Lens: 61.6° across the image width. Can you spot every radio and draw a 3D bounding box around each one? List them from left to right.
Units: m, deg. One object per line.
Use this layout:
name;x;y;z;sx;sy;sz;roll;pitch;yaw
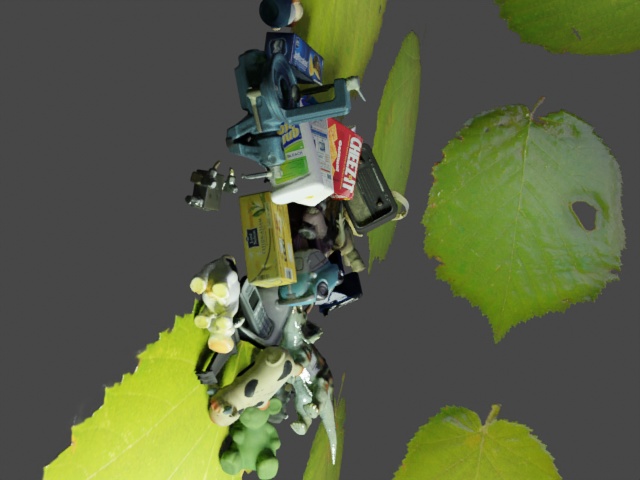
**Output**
radio;0.117;-0.141;1.481;0.073;0.131;0.229;66;1;-80

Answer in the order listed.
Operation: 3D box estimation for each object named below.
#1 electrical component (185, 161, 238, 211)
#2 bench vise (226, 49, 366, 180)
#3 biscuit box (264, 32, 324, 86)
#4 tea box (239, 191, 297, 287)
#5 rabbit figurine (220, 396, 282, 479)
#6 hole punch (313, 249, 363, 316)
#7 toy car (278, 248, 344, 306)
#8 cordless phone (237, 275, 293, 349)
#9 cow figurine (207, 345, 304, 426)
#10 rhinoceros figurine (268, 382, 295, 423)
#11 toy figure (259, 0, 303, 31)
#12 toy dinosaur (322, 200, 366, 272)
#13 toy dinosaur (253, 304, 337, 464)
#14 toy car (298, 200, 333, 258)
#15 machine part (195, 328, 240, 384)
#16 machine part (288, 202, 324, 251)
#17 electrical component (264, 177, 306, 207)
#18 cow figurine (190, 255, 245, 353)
electrical component;-0.172;-0.084;0.859;0.102;0.045;0.078;27;72;-74
bench vise;-0.047;-0.217;0.901;0.129;0.241;0.223;2;81;-71
biscuit box;-0.049;-0.363;1.090;0.202;0.063;0.059;-16;114;-73
tea box;-0.099;0.001;1.029;0.098;0.068;0.169;34;46;-71
rabbit figurine;-0.132;0.396;1.149;0.159;0.121;0.170;-62;159;-63
hole punch;0.026;0.096;1.250;0.092;0.116;0.142;58;11;-29
toy car;-0.024;0.068;1.112;0.161;0.109;0.102;-33;108;-53
cordless phone;-0.124;0.116;1.087;0.184;0.089;0.146;78;26;-43
cow figurine;-0.134;0.283;1.040;0.195;0.086;0.127;-42;150;-5
rhinoceros figurine;-0.098;0.361;1.356;0.112;0.073;0.190;91;13;-65
toy figure;-0.067;-0.428;1.007;0.064;0.058;0.154;-44;-175;29
toy dinosaur;0.043;-0.006;1.413;0.471;0.105;0.198;-166;-119;-84
toy dinosaur;-0.029;0.314;1.273;0.192;0.131;0.404;-47;120;-48
toy car;-0.002;-0.004;1.181;0.201;0.053;0.089;77;25;-52
machine part;-0.186;0.211;1.007;0.139;0.039;0.084;-62;162;-52
machine part;-0.056;0.000;1.244;0.201;0.087;0.200;-56;152;-53
electrical component;-0.055;-0.117;1.137;0.119;0.048;0.075;41;48;-19
cow figurine;-0.173;0.113;0.945;0.098;0.068;0.167;-67;161;-57
